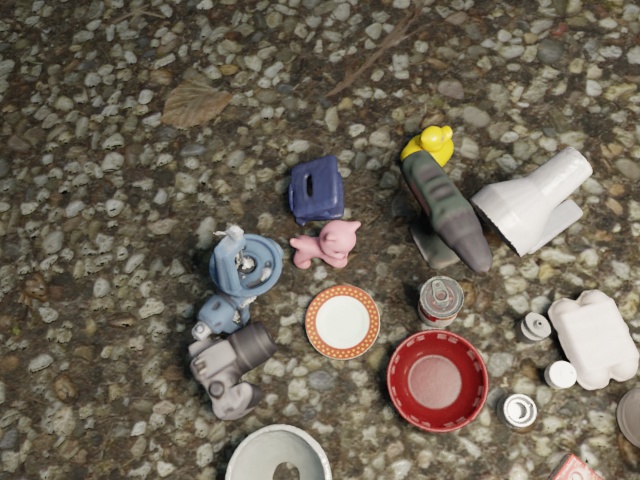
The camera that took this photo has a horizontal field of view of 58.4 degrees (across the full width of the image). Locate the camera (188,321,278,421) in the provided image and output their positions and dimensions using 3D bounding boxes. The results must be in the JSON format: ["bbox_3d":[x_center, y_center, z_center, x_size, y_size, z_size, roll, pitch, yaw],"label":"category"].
[{"bbox_3d":[-0.136,0.206,0.953,0.137,0.101,0.143,-31,71,-4],"label":"camera"}]

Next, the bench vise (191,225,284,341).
[{"bbox_3d":[-0.136,0.070,0.934,0.121,0.220,0.207,13,74,11],"label":"bench vise"}]

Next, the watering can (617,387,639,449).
[{"bbox_3d":[0.510,0.261,0.813,0.101,0.194,0.173,-3,72,6],"label":"watering can"}]

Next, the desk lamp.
[{"bbox_3d":[0.341,-0.056,0.925,0.203,0.214,0.117,-36,72,-5],"label":"desk lamp"}]

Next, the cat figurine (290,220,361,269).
[{"bbox_3d":[0.009,0.004,0.994,0.127,0.118,0.067,-4,72,5],"label":"cat figurine"}]

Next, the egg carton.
[{"bbox_3d":[0.438,0.158,0.920,0.107,0.069,0.150,-18,71,0],"label":"egg carton"}]

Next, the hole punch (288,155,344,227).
[{"bbox_3d":[-0.009,-0.090,1.040,0.101,0.091,0.108,-5,72,5],"label":"hole punch"}]

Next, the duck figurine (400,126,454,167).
[{"bbox_3d":[0.197,-0.173,1.046,0.104,0.086,0.077,-27,71,-2],"label":"duck figurine"}]

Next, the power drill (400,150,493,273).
[{"bbox_3d":[0.202,-0.026,0.933,0.075,0.208,0.229,-26,71,-2],"label":"power drill"}]

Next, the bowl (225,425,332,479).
[{"bbox_3d":[-0.061,0.379,0.903,0.167,0.075,0.167,-2,72,6],"label":"bowl"}]
